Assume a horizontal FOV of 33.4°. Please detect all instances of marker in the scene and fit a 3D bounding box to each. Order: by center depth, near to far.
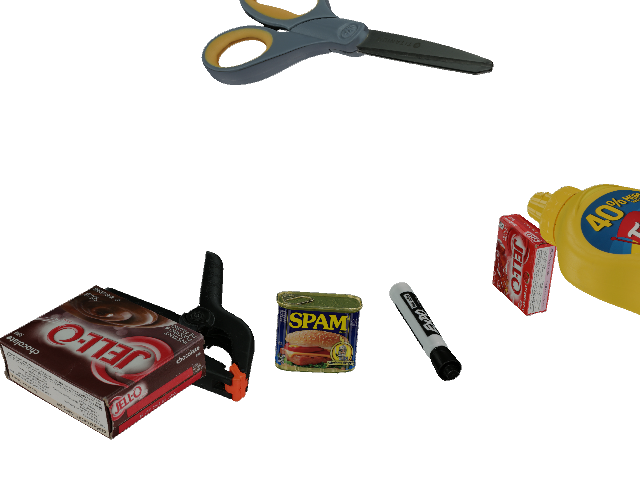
[{"bbox_3d":[0.082,0.071,0.837,0.020,0.020,0.121,0,28,-17],"label":"marker"}]

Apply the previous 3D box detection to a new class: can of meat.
[{"bbox_3d":[-0.004,0.110,1.273,0.102,0.084,0.057,3,14,-3],"label":"can of meat"}]

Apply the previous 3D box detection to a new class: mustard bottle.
[{"bbox_3d":[0.207,0.009,0.662,0.096,0.058,0.192,-27,37,-30],"label":"mustard bottle"}]

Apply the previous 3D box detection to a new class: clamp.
[{"bbox_3d":[-0.104,0.072,0.948,0.120,0.039,0.172,-32,53,-26],"label":"clamp"}]

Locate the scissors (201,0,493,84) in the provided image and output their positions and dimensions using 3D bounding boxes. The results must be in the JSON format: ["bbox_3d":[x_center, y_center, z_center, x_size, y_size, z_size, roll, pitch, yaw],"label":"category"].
[{"bbox_3d":[0.000,-0.105,0.611,0.202,0.096,0.016,41,-9,45],"label":"scissors"}]

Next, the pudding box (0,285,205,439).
[{"bbox_3d":[-0.148,0.080,0.728,0.114,0.039,0.089,18,33,34],"label":"pudding box"}]

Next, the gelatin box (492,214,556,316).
[{"bbox_3d":[0.221,0.026,1.167,0.030,0.089,0.073,-10,30,-21],"label":"gelatin box"}]
